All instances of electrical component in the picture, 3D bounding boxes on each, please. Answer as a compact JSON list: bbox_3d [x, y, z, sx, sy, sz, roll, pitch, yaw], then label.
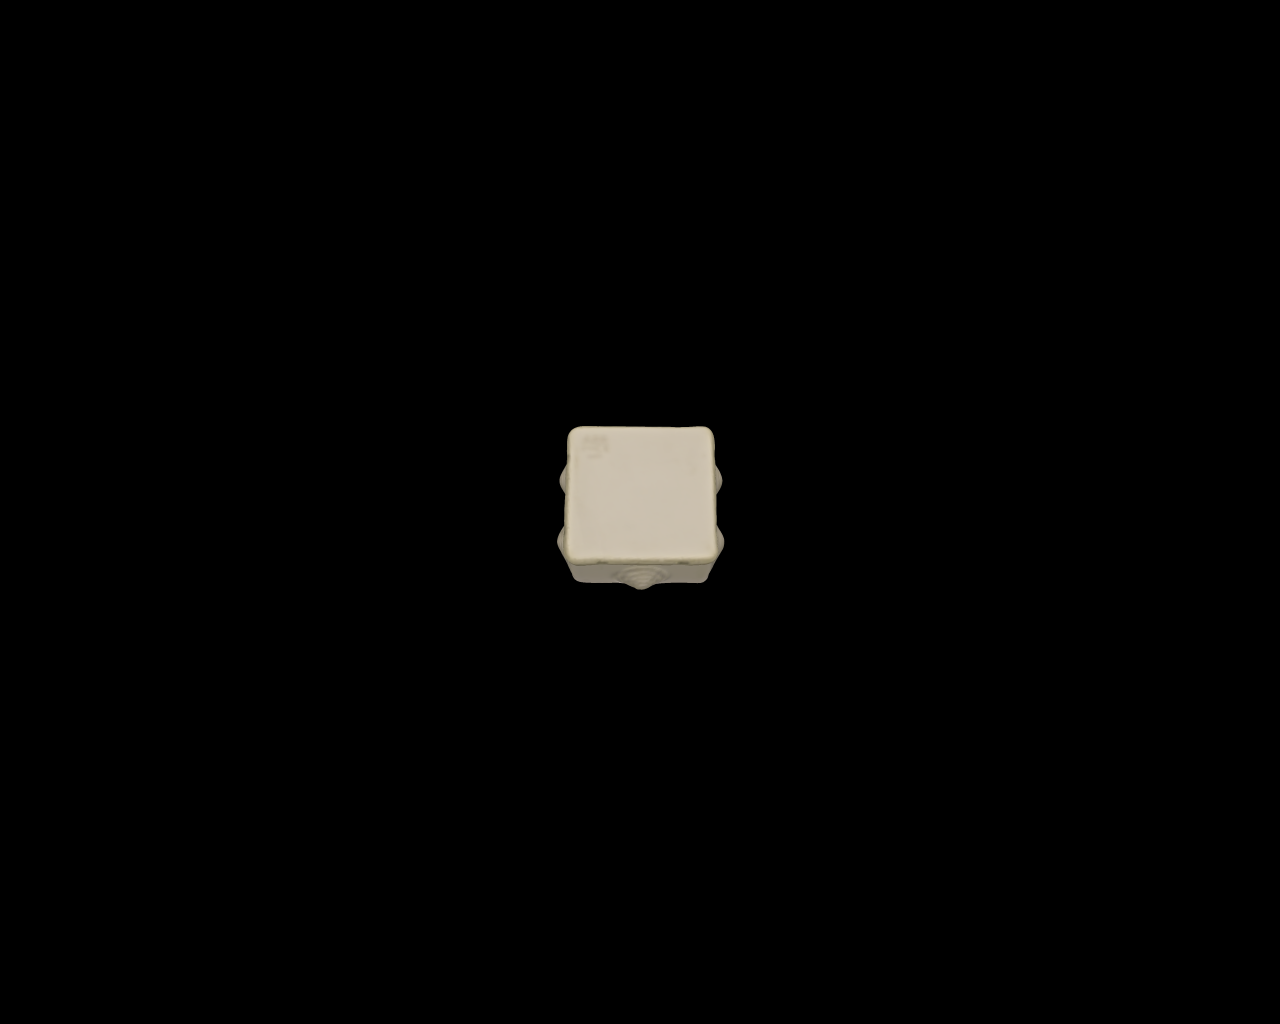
[{"bbox_3d":[0.001,-0.003,0.650,0.100,0.100,0.048,0,-24,0],"label":"electrical component"}]
